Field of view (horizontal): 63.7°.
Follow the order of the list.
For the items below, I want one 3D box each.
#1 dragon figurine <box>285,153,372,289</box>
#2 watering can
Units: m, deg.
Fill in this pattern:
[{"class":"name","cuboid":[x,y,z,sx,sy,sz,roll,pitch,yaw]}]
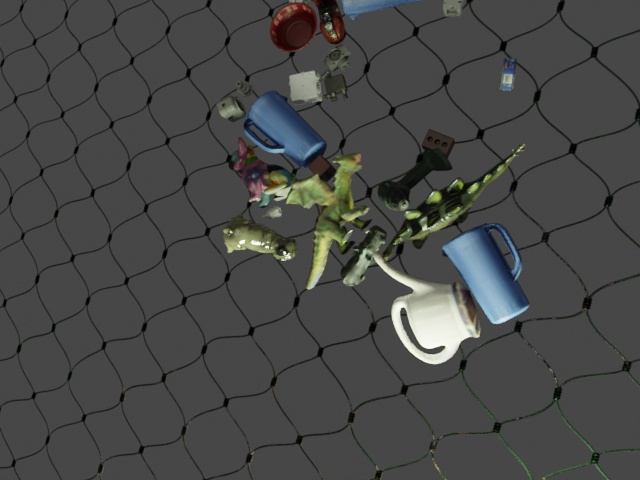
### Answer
[{"class":"dragon figurine","cuboid":[0.005,-0.075,1.493,0.245,0.122,0.406,43,106,15]},{"class":"watering can","cuboid":[0.287,0.166,1.364,0.223,0.105,0.345,-20,98,21]}]
